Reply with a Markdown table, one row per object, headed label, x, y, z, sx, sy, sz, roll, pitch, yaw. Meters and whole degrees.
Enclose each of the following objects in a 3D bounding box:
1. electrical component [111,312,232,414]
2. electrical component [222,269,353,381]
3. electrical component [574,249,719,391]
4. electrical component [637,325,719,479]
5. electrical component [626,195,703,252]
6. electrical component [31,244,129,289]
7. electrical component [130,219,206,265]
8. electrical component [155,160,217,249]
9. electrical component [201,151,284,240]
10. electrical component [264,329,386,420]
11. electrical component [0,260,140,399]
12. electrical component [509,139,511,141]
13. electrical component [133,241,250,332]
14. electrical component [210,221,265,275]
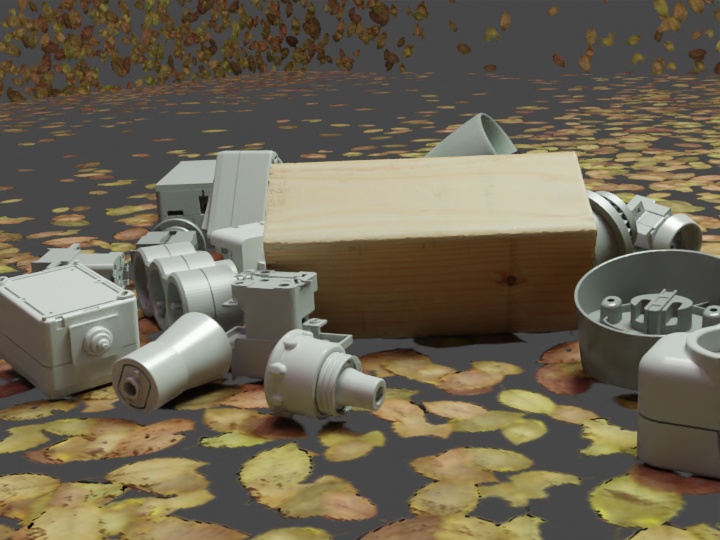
| label | x | y | z | sx | sy | sz | roll | pitch | yaw |
| --- | --- | --- | --- | --- | --- | --- | --- | --- | --- |
| electrical component | -0.110 | 0.056 | 0.620 | 0.044 | 0.044 | 0.065 | 6 | 21 | 31 |
| electrical component | -0.050 | 0.033 | 0.650 | 0.081 | 0.063 | 0.042 | 3 | 16 | 21 |
| electrical component | 0.173 | 0.030 | 0.619 | 0.099 | 0.064 | 0.099 | -2 | 14 | 1 |
| electrical component | 0.181 | 0.062 | 0.503 | 0.095 | 0.059 | 0.054 | 6 | 16 | 30 |
| electrical component | 0.235 | -0.025 | 0.851 | 0.048 | 0.066 | 0.055 | -45 | 38 | -14 |
| electrical component | -0.212 | 0.008 | 0.820 | 0.064 | 0.042 | 0.081 | -1 | 15 | 0 |
| electrical component | -0.156 | -0.014 | 0.895 | 0.066 | 0.048 | 0.055 | -1 | 22 | 5 |
| electrical component | -0.144 | -0.068 | 1.069 | 0.089 | 0.061 | 0.150 | -2 | 14 | 1 |
| electrical component | -0.099 | -0.051 | 0.944 | 0.061 | 0.096 | 0.061 | 1 | -14 | 15 |
| electrical component | -0.017 | 0.060 | 0.578 | 0.062 | 0.048 | 0.048 | 11 | 19 | 25 |
| electrical component | -0.178 | 0.040 | 0.662 | 0.062 | 0.061 | 0.096 | -16 | 26 | -37 |
| electrical component | 0.145 | -0.099 | 1.113 | 0.138 | 0.073 | 0.052 | 1 | 15 | 13 |
| electrical component | -0.107 | 0.013 | 0.762 | 0.074 | 0.052 | 0.138 | -9 | 16 | -24 |
| electrical component | -0.064 | -0.010 | 0.848 | 0.089 | 0.050 | 0.056 | -13 | 18 | -36 |
